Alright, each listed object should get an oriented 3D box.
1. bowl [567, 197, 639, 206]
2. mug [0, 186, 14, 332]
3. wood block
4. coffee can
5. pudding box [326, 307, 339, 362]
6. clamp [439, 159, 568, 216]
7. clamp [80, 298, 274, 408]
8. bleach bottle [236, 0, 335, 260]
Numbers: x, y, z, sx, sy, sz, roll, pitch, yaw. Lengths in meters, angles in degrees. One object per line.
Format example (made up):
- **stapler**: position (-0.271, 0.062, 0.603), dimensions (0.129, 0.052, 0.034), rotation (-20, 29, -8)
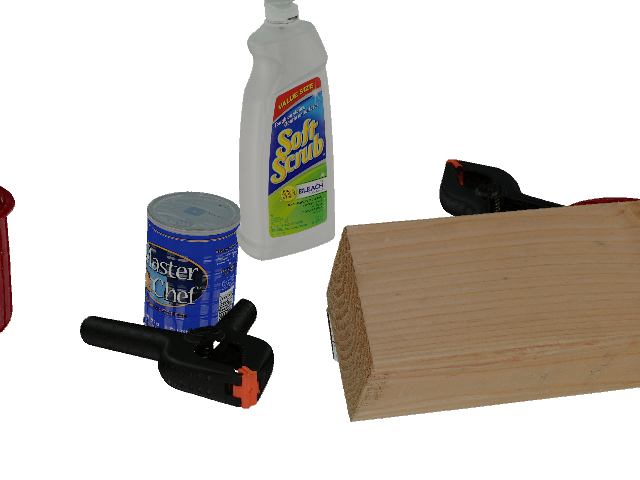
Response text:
- **bowl**: position (0.332, 0.009, 1.157), dimensions (0.162, 0.055, 0.162), rotation (-2, 27, 1)
- **mug**: position (-0.237, 0.019, 0.636), dimensions (0.093, 0.081, 0.117), rotation (17, 28, 28)
- **wood block**: position (0.116, 0.041, 0.640), dimensions (0.206, 0.091, 0.090), rotation (-5, -29, -11)
- **coffee can**: position (-0.143, 0.030, 1.182), dimensions (0.103, 0.140, 0.103), rotation (5, 25, -3)
- **pudding box**: position (0.066, 0.117, 1.250), dimensions (0.114, 0.090, 0.039), rotation (16, 46, 24)
- **clamp**: position (0.178, -0.035, 1.038), dimensions (0.120, 0.039, 0.171), rotation (-7, 34, -12)
- **clamp**: position (-0.091, 0.090, 0.900), dimensions (0.164, 0.036, 0.210), rotation (-9, 16, -32)
- **bleach bottle**: position (-0.039, -0.110, 1.035), dimensions (0.102, 0.251, 0.068), rotation (-16, 31, -22)
